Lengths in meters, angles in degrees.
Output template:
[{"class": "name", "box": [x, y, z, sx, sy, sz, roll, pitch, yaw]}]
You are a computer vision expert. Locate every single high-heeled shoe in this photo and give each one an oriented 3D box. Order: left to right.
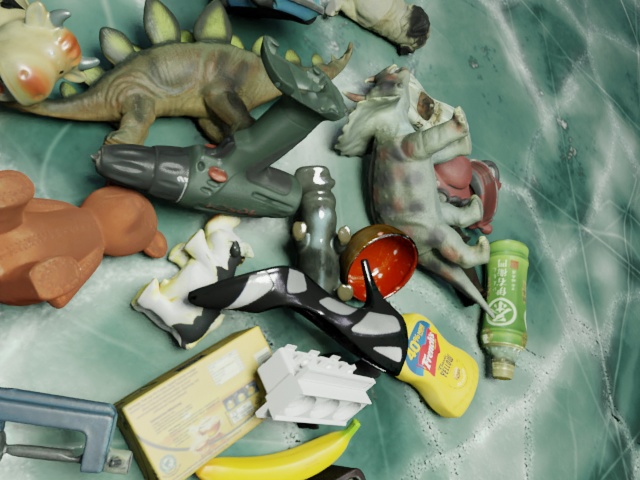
[{"class": "high-heeled shoe", "box": [-0.015, 0.099, 0.598, 0.249, 0.086, 0.145, -7, 82, -23]}]

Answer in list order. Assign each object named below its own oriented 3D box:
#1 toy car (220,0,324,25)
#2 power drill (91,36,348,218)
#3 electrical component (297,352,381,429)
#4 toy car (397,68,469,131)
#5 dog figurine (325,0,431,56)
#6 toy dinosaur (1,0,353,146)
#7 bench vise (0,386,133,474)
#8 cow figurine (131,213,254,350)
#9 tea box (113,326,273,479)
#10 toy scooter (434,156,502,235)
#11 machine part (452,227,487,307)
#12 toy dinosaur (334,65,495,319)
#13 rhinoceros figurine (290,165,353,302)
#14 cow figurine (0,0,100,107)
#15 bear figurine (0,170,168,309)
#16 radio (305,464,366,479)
[{"class": "toy car", "box": [-0.067, -0.352, 0.719, 0.109, 0.162, 0.102, -3, 111, -50]}, {"class": "power drill", "box": [-0.087, -0.103, 0.559, 0.232, 0.207, 0.086, 18, 37, -40]}, {"class": "electrical component", "box": [0.017, 0.181, 0.685, 0.119, 0.048, 0.074, -23, 89, -35]}, {"class": "toy car", "box": [0.175, -0.210, 0.897, 0.201, 0.056, 0.073, 29, 62, -21]}, {"class": "dog figurine", "box": [0.100, -0.415, 0.901, 0.190, 0.121, 0.172, 10, 73, -44]}, {"class": "toy dinosaur", "box": [-0.135, -0.195, 0.670, 0.471, 0.105, 0.198, -10, 80, -33]}, {"class": "bench vise", "box": [-0.278, 0.148, 0.456, 0.241, 0.129, 0.223, 12, 76, -10]}, {"class": "cow figurine", "box": [-0.129, 0.039, 0.624, 0.098, 0.068, 0.167, 45, 58, -13]}, {"class": "tea box", "box": [-0.125, 0.177, 0.585, 0.169, 0.068, 0.098, -26, 90, -34]}, {"class": "toy scooter", "box": [0.240, -0.080, 0.888, 0.184, 0.075, 0.135, 10, 69, -34]}, {"class": "machine part", "box": [0.225, 0.038, 0.865, 0.084, 0.039, 0.139, -19, 84, -40]}, {"class": "toy dinosaur", "box": [0.137, -0.062, 0.788, 0.131, 0.192, 0.404, -27, 108, -69]}, {"class": "rhinoceros figurine", "box": [-0.001, -0.002, 0.695, 0.073, 0.112, 0.190, -4, 91, -3]}, {"class": "cow figurine", "box": [-0.298, -0.190, 0.513, 0.127, 0.085, 0.195, -32, 55, -11]}, {"class": "bear figurine", "box": [-0.226, -0.011, 0.527, 0.196, 0.132, 0.120, -27, 91, -48]}, {"class": "radio", "box": [-0.039, 0.353, 0.582, 0.229, 0.073, 0.131, -15, 84, -34]}]
